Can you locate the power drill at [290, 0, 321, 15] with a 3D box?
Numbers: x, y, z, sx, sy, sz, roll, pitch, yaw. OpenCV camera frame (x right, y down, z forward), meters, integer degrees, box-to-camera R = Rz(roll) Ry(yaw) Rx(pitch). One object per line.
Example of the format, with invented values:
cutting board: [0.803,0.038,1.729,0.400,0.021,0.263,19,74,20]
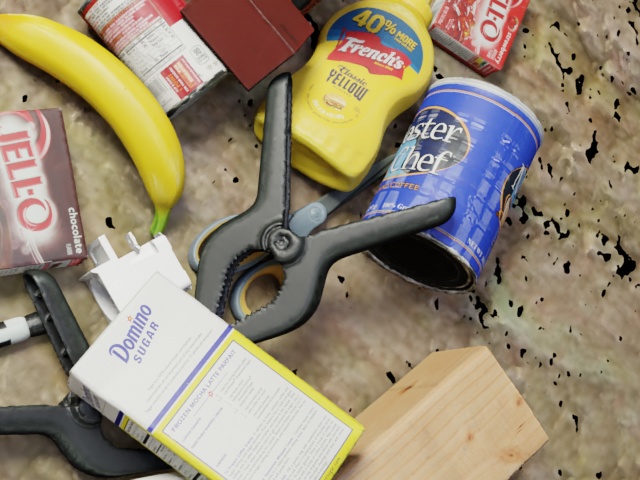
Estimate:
power drill: [0.041,-0.236,0.819,0.187,0.185,0.057,-33,95,-34]

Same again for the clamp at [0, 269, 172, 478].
clamp: [-0.161,0.100,0.730,0.171,0.039,0.120,30,77,-29]

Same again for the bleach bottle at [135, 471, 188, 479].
bleach bottle: [-0.158,0.210,0.653,0.250,0.068,0.102,-3,82,-48]

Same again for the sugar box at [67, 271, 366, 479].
sugar box: [-0.068,0.111,0.704,0.176,0.048,0.093,36,62,4]

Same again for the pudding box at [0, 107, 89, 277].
pudding box: [-0.216,-0.032,0.739,0.089,0.039,0.113,-9,84,-25]

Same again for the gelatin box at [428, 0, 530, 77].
gelatin box: [0.138,-0.199,0.927,0.073,0.030,0.089,31,70,-16]

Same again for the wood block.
wood block: [0.056,0.176,0.791,0.205,0.091,0.090,-37,96,-24]

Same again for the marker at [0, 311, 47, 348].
marker: [-0.231,0.069,0.725,0.120,0.020,0.020,-17,88,-25]

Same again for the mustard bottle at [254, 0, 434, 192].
mustard bottle: [0.036,-0.135,0.854,0.096,0.058,0.191,32,67,8]

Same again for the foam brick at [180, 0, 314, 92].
foam brick: [-0.052,-0.159,0.773,0.078,0.051,0.053,49,32,-13]

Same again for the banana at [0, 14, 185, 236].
banana: [-0.155,-0.095,0.764,0.070,0.037,0.198,-36,95,13]

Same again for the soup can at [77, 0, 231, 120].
soup can: [-0.120,-0.147,0.785,0.068,0.069,0.102,-41,98,-24]

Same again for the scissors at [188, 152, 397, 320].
scissors: [-0.006,0.001,0.837,0.201,0.016,0.096,-18,90,-25]

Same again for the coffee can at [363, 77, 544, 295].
coffee can: [0.103,-0.043,0.844,0.102,0.103,0.140,33,70,-15]

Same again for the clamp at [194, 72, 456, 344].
clamp: [-0.014,0.004,0.769,0.164,0.036,0.210,31,89,10]
